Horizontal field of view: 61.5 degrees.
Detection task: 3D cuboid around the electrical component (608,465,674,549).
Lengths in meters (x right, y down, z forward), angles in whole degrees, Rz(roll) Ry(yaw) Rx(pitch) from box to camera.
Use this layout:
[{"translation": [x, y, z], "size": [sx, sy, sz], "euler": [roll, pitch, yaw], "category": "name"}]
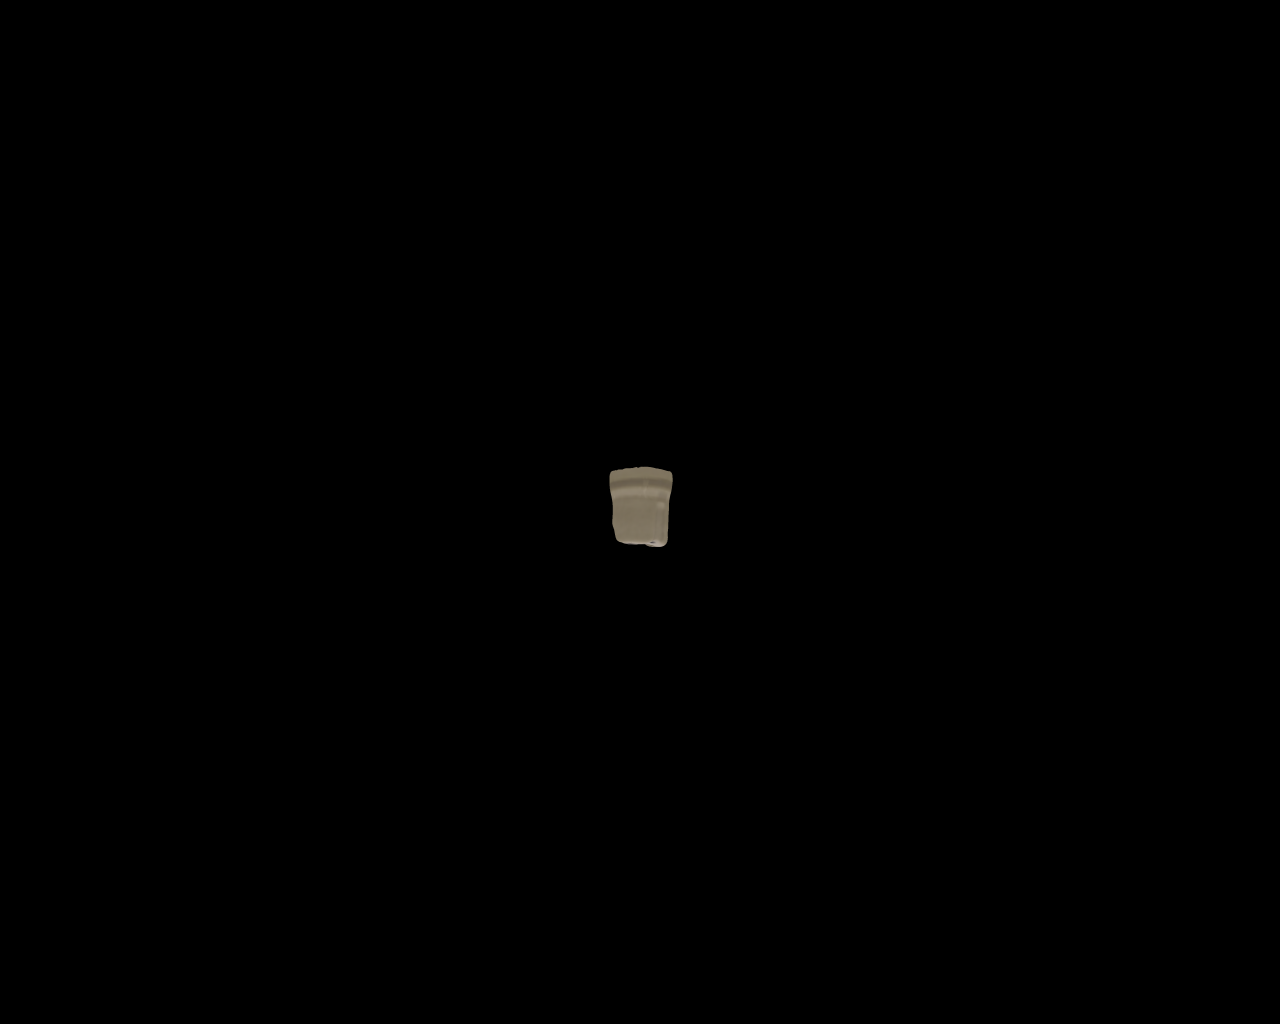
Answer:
[{"translation": [0.001, -0.003, 0.650], "size": [0.040, 0.046, 0.040], "euler": [0, -9, 0], "category": "electrical component"}]
